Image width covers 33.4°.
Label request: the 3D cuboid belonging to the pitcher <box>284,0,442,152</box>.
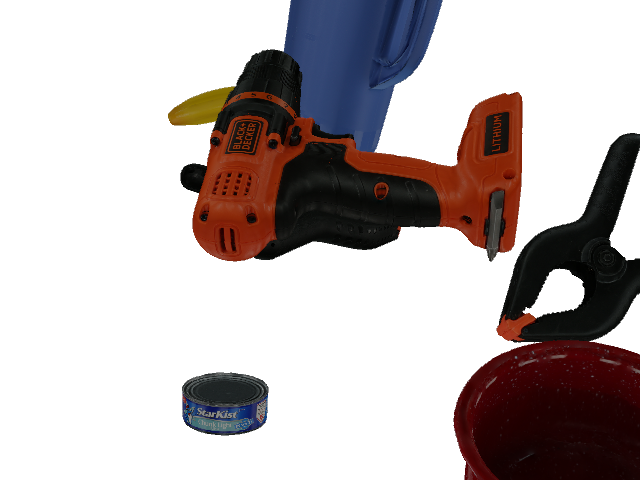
[{"bbox_3d":[0.034,-0.205,1.038,0.145,0.243,0.149,12,19,0],"label":"pitcher"}]

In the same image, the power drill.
[{"bbox_3d":[0.026,-0.055,0.645,0.188,0.057,0.184,2,43,8],"label":"power drill"}]

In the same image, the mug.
[{"bbox_3d":[0.106,0.098,0.391,0.117,0.081,0.093,5,36,9],"label":"mug"}]

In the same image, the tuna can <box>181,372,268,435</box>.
[{"bbox_3d":[-0.095,0.162,1.058,0.086,0.034,0.086,2,13,-1],"label":"tuna can"}]

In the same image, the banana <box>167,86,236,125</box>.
[{"bbox_3d":[-0.072,-0.148,1.201,0.198,0.037,0.069,8,42,18],"label":"banana"}]

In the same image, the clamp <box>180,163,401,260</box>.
[{"bbox_3d":[-0.007,-0.018,0.958,0.209,0.036,0.165,7,23,-28],"label":"clamp"}]

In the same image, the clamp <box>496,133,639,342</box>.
[{"bbox_3d":[0.197,0.020,0.713,0.120,0.171,0.039,43,-12,14],"label":"clamp"}]
